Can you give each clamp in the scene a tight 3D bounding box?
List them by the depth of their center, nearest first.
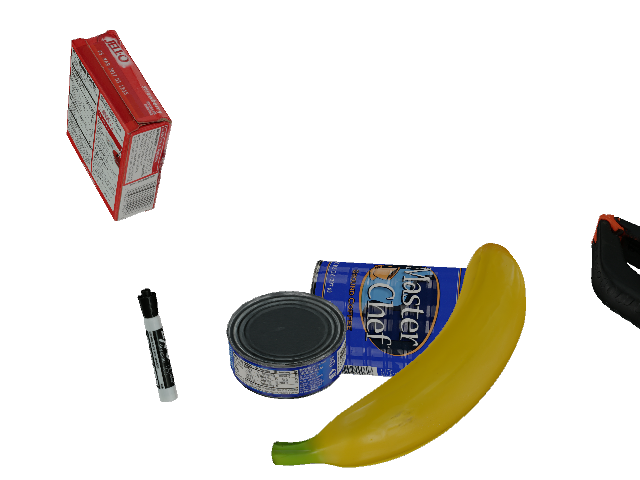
[{"bbox_3d":[0.247,0.045,0.718,0.120,0.039,0.171,-2,45,-19],"label":"clamp"}]

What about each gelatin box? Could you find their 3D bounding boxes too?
[{"bbox_3d":[-0.120,-0.067,0.629,0.030,0.073,0.089,-21,-26,-28],"label":"gelatin box"}]

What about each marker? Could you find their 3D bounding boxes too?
[{"bbox_3d":[-0.168,0.108,1.100,0.020,0.121,0.020,-9,14,2],"label":"marker"}]

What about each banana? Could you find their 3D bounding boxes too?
[{"bbox_3d":[0.061,0.057,0.546,0.070,0.037,0.197,22,43,34],"label":"banana"}]

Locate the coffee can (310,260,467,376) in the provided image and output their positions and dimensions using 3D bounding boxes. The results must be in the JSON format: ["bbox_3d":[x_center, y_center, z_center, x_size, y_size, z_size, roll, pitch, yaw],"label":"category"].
[{"bbox_3d":[0.066,0.072,0.953,0.140,0.103,0.102,3,0,9],"label":"coffee can"}]

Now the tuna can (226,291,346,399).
[{"bbox_3d":[-0.024,0.075,0.770,0.086,0.034,0.086,-1,33,1],"label":"tuna can"}]
